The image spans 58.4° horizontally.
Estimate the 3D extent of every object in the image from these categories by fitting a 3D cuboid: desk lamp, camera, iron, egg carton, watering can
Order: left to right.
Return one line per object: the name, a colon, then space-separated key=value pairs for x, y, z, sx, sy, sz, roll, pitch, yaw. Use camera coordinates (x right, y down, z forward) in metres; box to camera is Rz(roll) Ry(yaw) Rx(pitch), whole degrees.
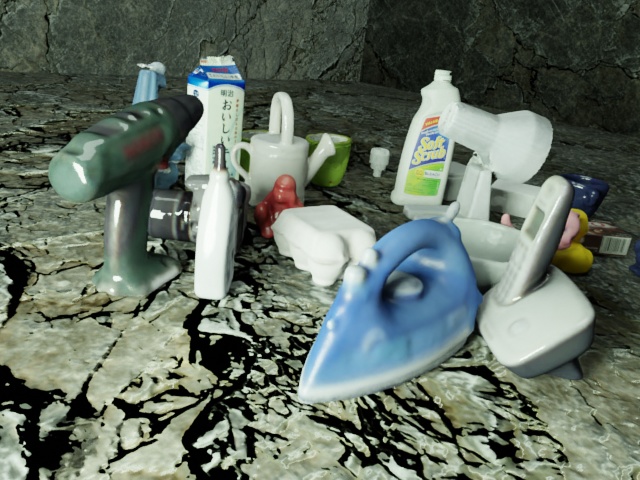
camera: x=-0.171 y=-0.046 z=0.794 sx=0.137 sy=0.101 sz=0.143 roll=6 pitch=21 yaw=-1
watering can: x=-0.062 y=-0.154 z=0.981 sx=0.173 sy=0.194 sz=0.100 roll=-10 pitch=26 yaw=-38
egg carton: x=0.007 y=0.003 z=0.763 sx=0.107 sy=0.069 sz=0.149 roll=-7 pitch=24 yaw=-32
iron: x=0.072 y=0.048 z=0.561 sx=0.118 sy=0.141 sz=0.259 roll=21 pitch=25 yaw=33
desk lamp: x=0.264 y=-0.120 z=0.961 sx=0.203 sy=0.213 sz=0.117 roll=2 pitch=21 yaw=-12

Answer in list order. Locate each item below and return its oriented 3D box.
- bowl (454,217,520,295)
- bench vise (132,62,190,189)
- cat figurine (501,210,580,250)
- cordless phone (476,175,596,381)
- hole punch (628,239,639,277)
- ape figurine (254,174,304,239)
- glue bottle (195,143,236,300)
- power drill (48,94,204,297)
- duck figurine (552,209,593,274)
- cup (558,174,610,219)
bowl: x=0.201 y=0.030 z=0.744 sx=0.167 sy=0.075 sz=0.167 roll=6 pitch=21 yaw=-2
bench vise: x=-0.270 y=-0.166 z=0.913 sx=0.121 sy=0.220 sz=0.207 roll=2 pitch=21 yaw=-12
cat figurine: x=0.314 y=-0.009 z=0.820 sx=0.128 sy=0.118 sz=0.067 roll=4 pitch=21 yaw=-5
cordless phone: x=0.227 y=0.035 z=0.581 sx=0.094 sy=0.185 sz=0.147 roll=5 pitch=21 yaw=-4
hole punch: x=0.534 y=0.021 z=0.845 sx=0.101 sy=0.091 sz=0.108 roll=-7 pitch=24 yaw=-31
ape figurine: x=-0.057 y=-0.054 z=0.861 sx=0.077 sy=0.092 sz=0.076 roll=9 pitch=21 yaw=6
glue bottle: x=-0.115 y=-0.024 z=0.649 sx=0.037 sy=0.173 sz=0.078 roll=6 pitch=21 yaw=0
power drill: x=-0.203 y=-0.053 z=0.649 sx=0.075 sy=0.208 sz=0.230 roll=12 pitch=21 yaw=15
duck figurine: x=0.380 y=-0.003 z=0.870 sx=0.077 sy=0.086 sz=0.104 roll=8 pitch=21 yaw=4
cup: x=0.471 y=-0.062 z=1.040 sx=0.091 sy=0.095 sz=0.118 roll=7 pitch=21 yaw=2
